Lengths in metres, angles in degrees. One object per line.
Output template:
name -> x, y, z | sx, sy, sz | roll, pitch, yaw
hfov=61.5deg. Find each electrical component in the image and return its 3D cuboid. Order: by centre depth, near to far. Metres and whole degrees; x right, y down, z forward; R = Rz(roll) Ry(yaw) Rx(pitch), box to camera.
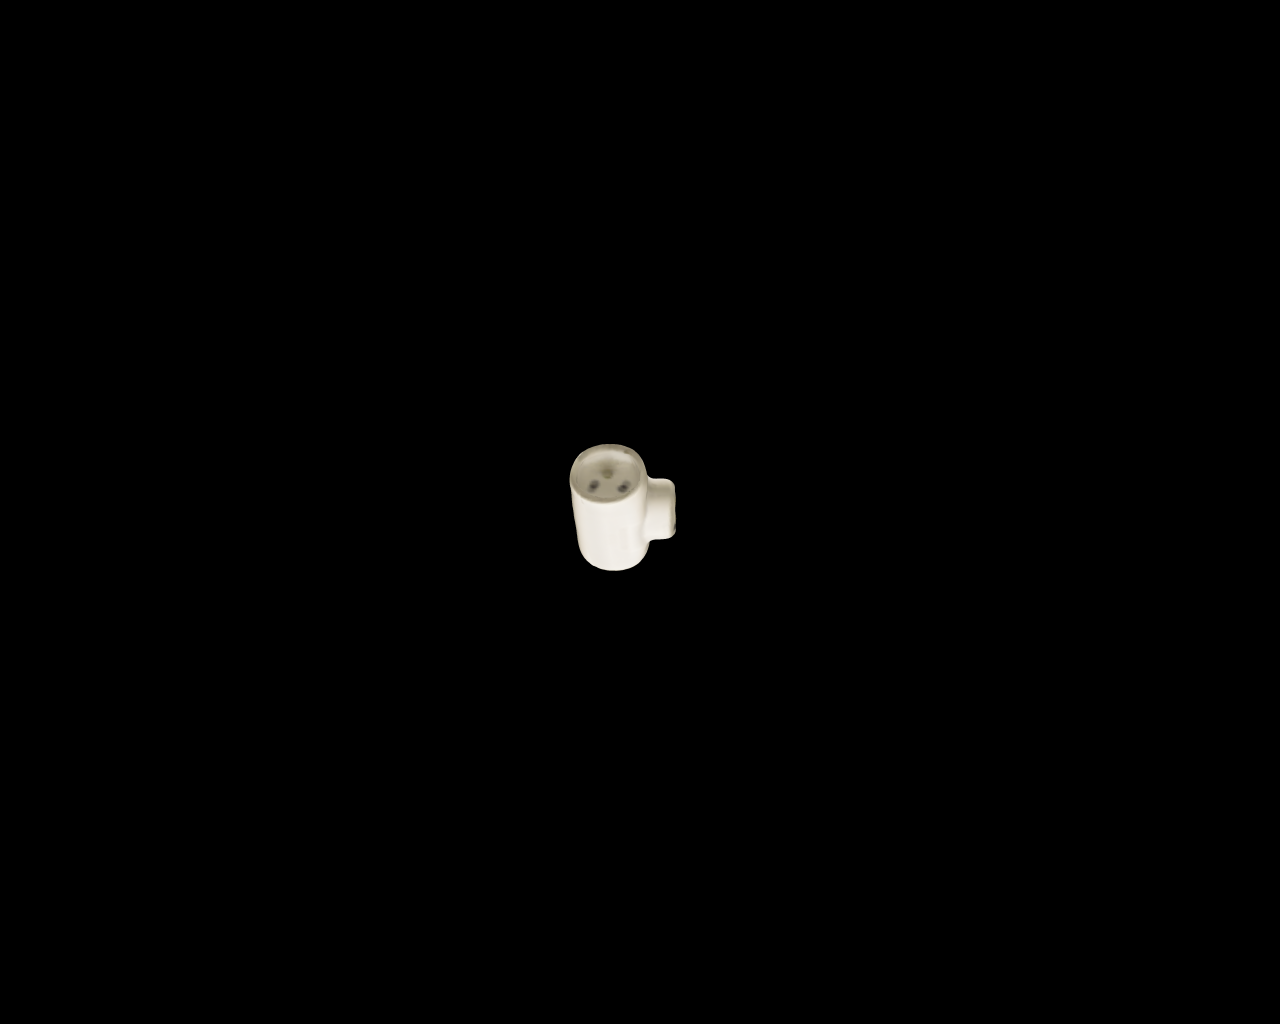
electrical component -> 0.001, -0.003, 0.650 | 0.079, 0.043, 0.077 | -1, -34, 2
